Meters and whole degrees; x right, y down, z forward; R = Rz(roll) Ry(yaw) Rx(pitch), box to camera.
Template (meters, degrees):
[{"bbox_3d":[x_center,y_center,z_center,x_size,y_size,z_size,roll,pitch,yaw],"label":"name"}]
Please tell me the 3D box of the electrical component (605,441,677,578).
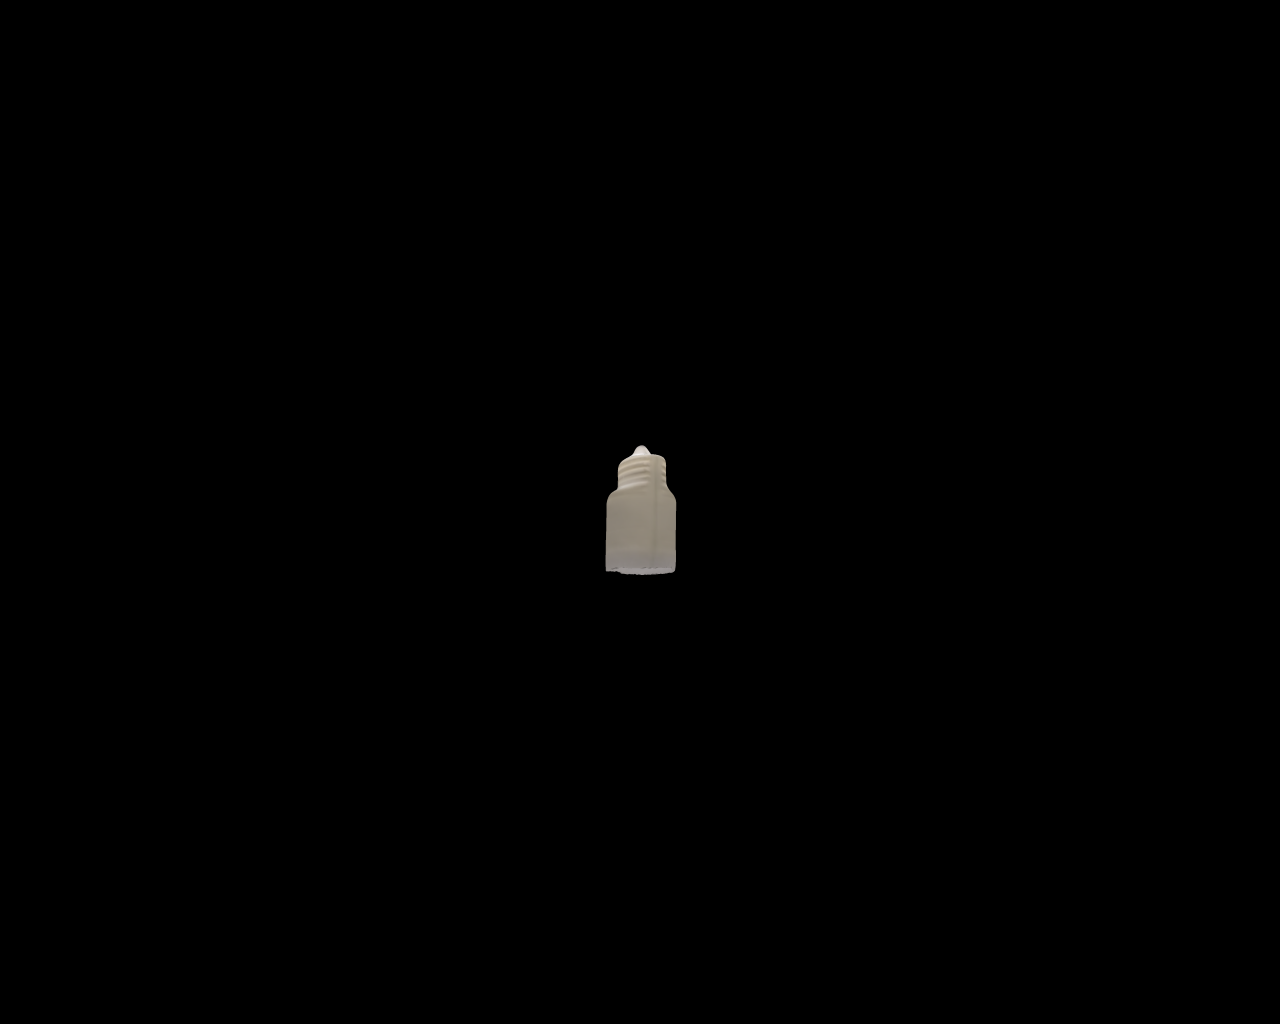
[{"bbox_3d":[0.001,-0.003,0.650,0.043,0.081,0.043,0,-10,0],"label":"electrical component"}]
